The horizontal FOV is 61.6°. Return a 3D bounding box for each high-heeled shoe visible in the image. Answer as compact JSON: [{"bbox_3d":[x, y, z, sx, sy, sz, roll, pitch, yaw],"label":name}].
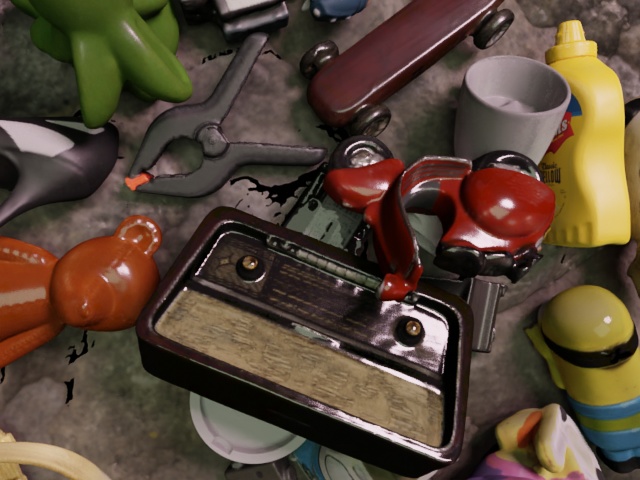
[{"bbox_3d":[-0.294,-0.084,0.434,0.249,0.086,0.145,24,55,10],"label":"high-heeled shoe"}]

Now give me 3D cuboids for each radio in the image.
[{"bbox_3d":[-0.004,0.072,0.404,0.230,0.073,0.131,23,54,0],"label":"radio"}]

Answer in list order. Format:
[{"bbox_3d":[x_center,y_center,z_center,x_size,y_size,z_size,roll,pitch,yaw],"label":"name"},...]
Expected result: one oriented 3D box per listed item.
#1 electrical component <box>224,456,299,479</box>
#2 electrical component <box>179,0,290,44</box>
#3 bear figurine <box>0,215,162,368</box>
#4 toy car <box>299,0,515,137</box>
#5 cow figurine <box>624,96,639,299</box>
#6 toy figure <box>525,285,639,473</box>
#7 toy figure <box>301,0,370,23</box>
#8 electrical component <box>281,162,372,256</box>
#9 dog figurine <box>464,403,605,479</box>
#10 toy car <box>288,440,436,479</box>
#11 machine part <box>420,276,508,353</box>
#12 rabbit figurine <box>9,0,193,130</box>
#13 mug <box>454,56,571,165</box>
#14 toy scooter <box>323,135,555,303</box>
[{"bbox_3d":[-0.050,0.214,0.481,0.063,0.021,0.094,-25,96,26],"label":"electrical component"},{"bbox_3d":[-0.073,-0.239,0.446,0.115,0.058,0.134,-17,96,-4],"label":"electrical component"},{"bbox_3d":[-0.220,0.051,0.414,0.196,0.132,0.120,-3,107,-1],"label":"bear figurine"},{"bbox_3d":[0.076,-0.169,0.470,0.202,0.053,0.089,-38,77,-4],"label":"toy car"},{"bbox_3d":[0.302,-0.032,0.469,0.085,0.127,0.194,-8,92,-3],"label":"cow figurine"},{"bbox_3d":[0.264,0.126,0.493,0.082,0.089,0.180,-22,94,-12],"label":"toy figure"},{"bbox_3d":[0.035,-0.243,0.447,0.058,0.064,0.154,21,80,-6],"label":"toy figure"},{"bbox_3d":[-0.001,-0.001,0.475,0.075,0.048,0.119,36,87,-7],"label":"electrical component"},{"bbox_3d":[0.135,0.254,0.486,0.219,0.191,0.108,-29,101,30],"label":"dog figurine"},{"bbox_3d":[0.053,0.168,0.465,0.162,0.103,0.109,-32,96,-6],"label":"toy car"},{"bbox_3d":[0.102,0.062,0.496,0.139,0.039,0.084,14,97,-9],"label":"machine part"},{"bbox_3d":[-0.166,-0.161,0.382,0.121,0.170,0.159,-20,95,-5],"label":"rabbit figurine"},{"bbox_3d":[0.149,-0.097,0.465,0.081,0.110,0.107,-13,139,-13],"label":"mug"},{"bbox_3d":[0.091,-0.008,0.398,0.184,0.075,0.135,9,53,-5],"label":"toy scooter"}]
